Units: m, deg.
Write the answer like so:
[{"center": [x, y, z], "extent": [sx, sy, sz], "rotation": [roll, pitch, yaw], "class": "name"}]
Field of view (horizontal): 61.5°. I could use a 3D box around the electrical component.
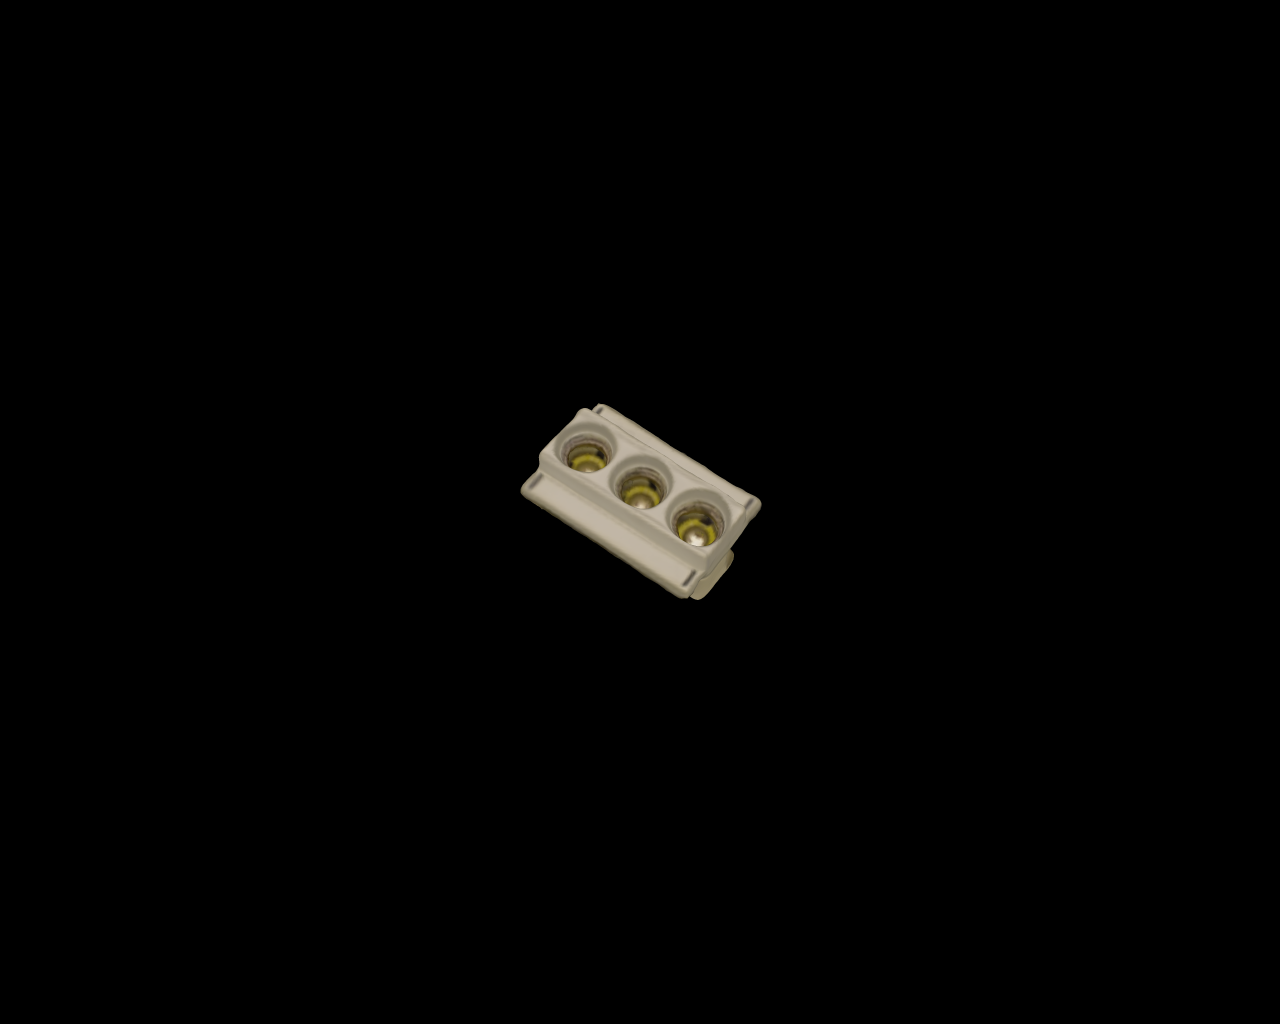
[{"center": [0.001, -0.003, 0.650], "extent": [0.121, 0.079, 0.063], "rotation": [32, -26, 18], "class": "electrical component"}]
